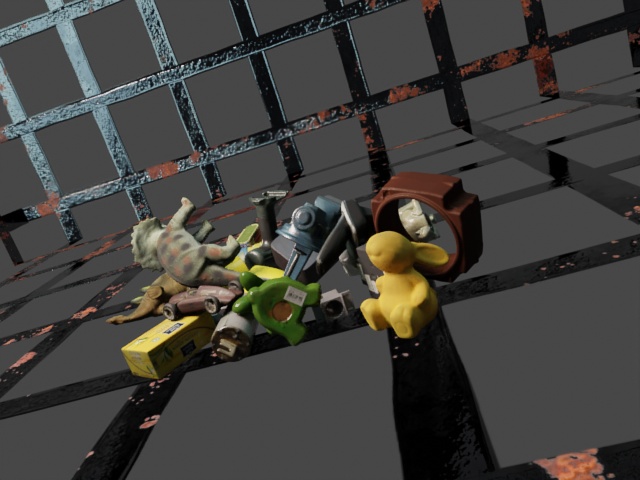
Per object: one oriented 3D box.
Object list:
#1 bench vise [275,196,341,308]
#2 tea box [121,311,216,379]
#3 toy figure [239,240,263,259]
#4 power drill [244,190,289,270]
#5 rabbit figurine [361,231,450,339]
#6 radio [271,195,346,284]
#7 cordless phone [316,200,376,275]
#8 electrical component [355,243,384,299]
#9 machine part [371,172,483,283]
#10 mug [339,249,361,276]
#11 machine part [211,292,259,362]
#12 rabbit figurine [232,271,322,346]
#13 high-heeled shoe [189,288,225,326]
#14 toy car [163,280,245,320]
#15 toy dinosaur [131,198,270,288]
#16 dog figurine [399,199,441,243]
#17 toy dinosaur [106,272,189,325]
[{"bbox_3d":[-0.035,0.016,1.159,0.129,0.240,0.223,25,0,3],"label":"bench vise"},{"bbox_3d":[-0.307,0.211,1.114,0.098,0.068,0.169,-7,18,39],"label":"tea box"},{"bbox_3d":[-0.178,0.054,1.496,0.180,0.089,0.082,-27,16,3],"label":"toy figure"},{"bbox_3d":[-0.115,-0.021,1.379,0.086,0.207,0.232,9,17,27],"label":"power drill"},{"bbox_3d":[0.144,0.060,0.919,0.162,0.173,0.122,-29,14,-20],"label":"rabbit figurine"},{"bbox_3d":[-0.003,-0.004,1.311,0.131,0.073,0.229,30,58,30],"label":"radio"},{"bbox_3d":[0.050,0.023,1.110,0.089,0.146,0.184,20,53,23],"label":"cordless phone"},{"bbox_3d":[0.126,0.059,1.050,0.058,0.114,0.134,-23,17,-23],"label":"electrical component"},{"bbox_3d":[0.206,-0.024,1.046,0.202,0.200,0.087,12,38,37],"label":"machine part"},{"bbox_3d":[0.104,0.042,1.226,0.107,0.080,0.110,-29,25,0],"label":"mug"},{"bbox_3d":[-0.162,0.170,1.072,0.079,0.079,0.243,-17,15,5],"label":"machine part"},{"bbox_3d":[-0.086,0.125,1.033,0.159,0.121,0.170,13,-3,-5],"label":"rabbit figurine"},{"bbox_3d":[-0.265,0.115,1.252,0.086,0.145,0.249,-24,14,-17],"label":"high-heeled shoe"},{"bbox_3d":[-0.242,0.120,1.108,0.202,0.053,0.089,-14,10,39],"label":"toy car"},{"bbox_3d":[-0.297,0.040,1.233,0.192,0.131,0.405,-47,51,-10],"label":"toy dinosaur"},{"bbox_3d":[0.185,-0.017,1.324,0.191,0.121,0.172,-28,8,19],"label":"dog figurine"},{"bbox_3d":[-0.374,0.113,1.441,0.199,0.105,0.471,-16,10,41],"label":"toy dinosaur"}]
